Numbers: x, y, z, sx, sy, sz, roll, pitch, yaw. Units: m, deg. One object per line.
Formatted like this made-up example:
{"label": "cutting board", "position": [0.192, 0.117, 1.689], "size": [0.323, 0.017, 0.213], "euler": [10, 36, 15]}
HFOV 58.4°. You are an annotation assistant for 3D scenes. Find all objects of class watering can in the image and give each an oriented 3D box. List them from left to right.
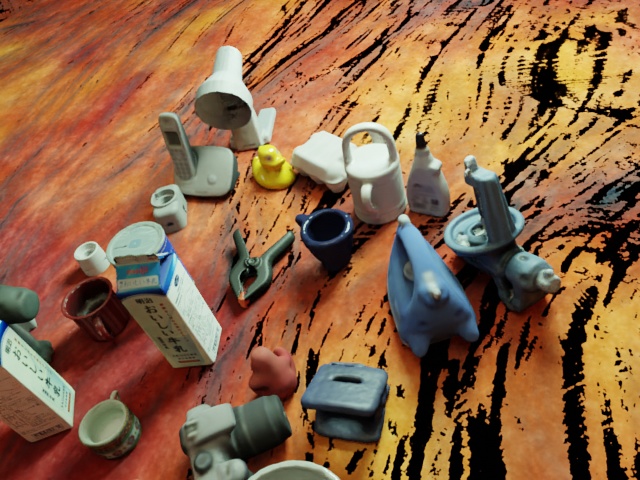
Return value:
{"label": "watering can", "position": [0.093, -0.134, 1.029], "size": [0.101, 0.194, 0.172], "euler": [-16, 44, 2]}

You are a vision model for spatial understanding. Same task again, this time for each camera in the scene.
{"label": "camera", "position": [-0.107, 0.270, 0.765], "size": [0.137, 0.101, 0.143], "euler": [-23, 44, -5]}

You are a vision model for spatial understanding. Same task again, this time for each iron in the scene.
{"label": "iron", "position": [0.150, 0.042, 0.876], "size": [0.118, 0.142, 0.258], "euler": [-17, 44, 1]}

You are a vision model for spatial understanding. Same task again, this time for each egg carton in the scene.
{"label": "egg carton", "position": [0.016, -0.161, 1.169], "size": [0.107, 0.069, 0.149], "euler": [-41, 49, -22]}

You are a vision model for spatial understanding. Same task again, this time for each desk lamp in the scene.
{"label": "desk lamp", "position": [-0.187, -0.302, 1.268], "size": [0.117, 0.214, 0.203], "euler": [-7, 45, 12]}

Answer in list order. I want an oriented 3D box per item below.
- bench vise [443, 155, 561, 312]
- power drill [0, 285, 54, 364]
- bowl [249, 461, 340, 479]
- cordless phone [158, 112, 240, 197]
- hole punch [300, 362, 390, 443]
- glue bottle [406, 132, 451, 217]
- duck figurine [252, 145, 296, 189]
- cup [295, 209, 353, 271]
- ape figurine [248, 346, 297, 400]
{"label": "bench vise", "position": [0.271, -0.016, 0.838], "size": [0.206, 0.220, 0.122], "euler": [26, 59, 36]}
{"label": "power drill", "position": [-0.555, 0.148, 0.949], "size": [0.229, 0.209, 0.075], "euler": [-10, 45, 8]}
{"label": "bowl", "position": [-0.031, 0.355, 0.676], "size": [0.167, 0.075, 0.167], "euler": [-9, 45, 9]}
{"label": "cordless phone", "position": [-0.255, -0.181, 1.191], "size": [0.147, 0.185, 0.094], "euler": [3, 48, 21]}
{"label": "hole punch", "position": [0.036, 0.210, 0.785], "size": [0.108, 0.091, 0.101], "euler": [1, 48, 19]}
{"label": "glue bottle", "position": [0.184, -0.116, 0.997], "size": [0.077, 0.173, 0.037], "euler": [14, 53, 29]}
{"label": "duck figurine", "position": [-0.105, -0.161, 1.196], "size": [0.104, 0.086, 0.078], "euler": [25, 58, 35]}
{"label": "cup", "position": [0.009, 0.004, 0.992], "size": [0.117, 0.095, 0.092], "euler": [23, 58, 34]}
{"label": "ape figurine", "position": [-0.074, 0.188, 0.840], "size": [0.078, 0.092, 0.076], "euler": [-33, 46, -14]}
